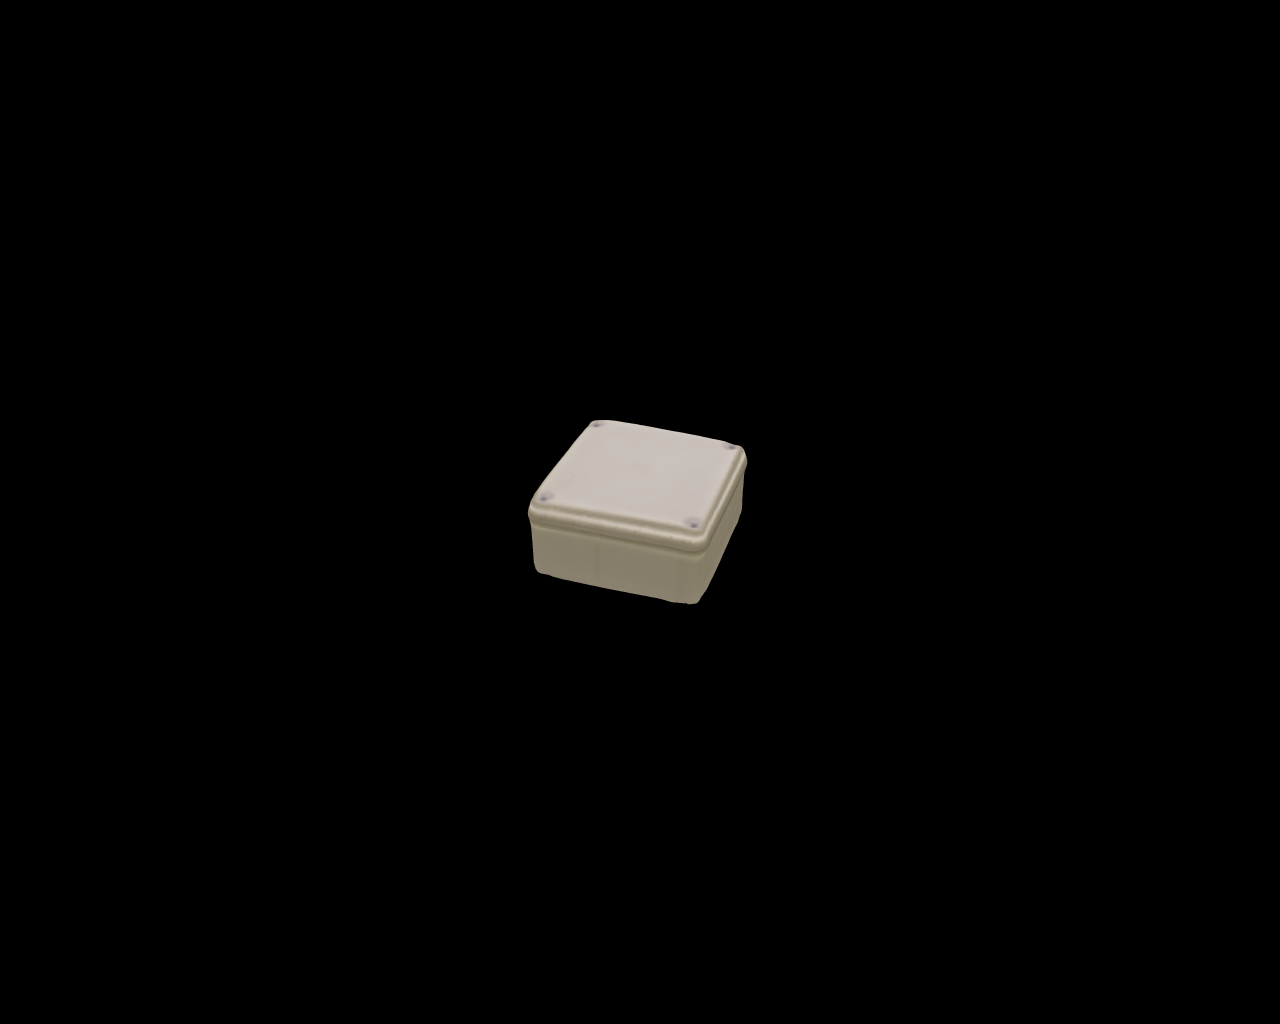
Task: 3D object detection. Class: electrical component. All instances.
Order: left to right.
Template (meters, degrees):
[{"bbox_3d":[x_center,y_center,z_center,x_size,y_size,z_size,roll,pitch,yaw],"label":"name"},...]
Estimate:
[{"bbox_3d":[0.001,-0.003,0.650,0.109,0.056,0.109,11,36,16],"label":"electrical component"}]
